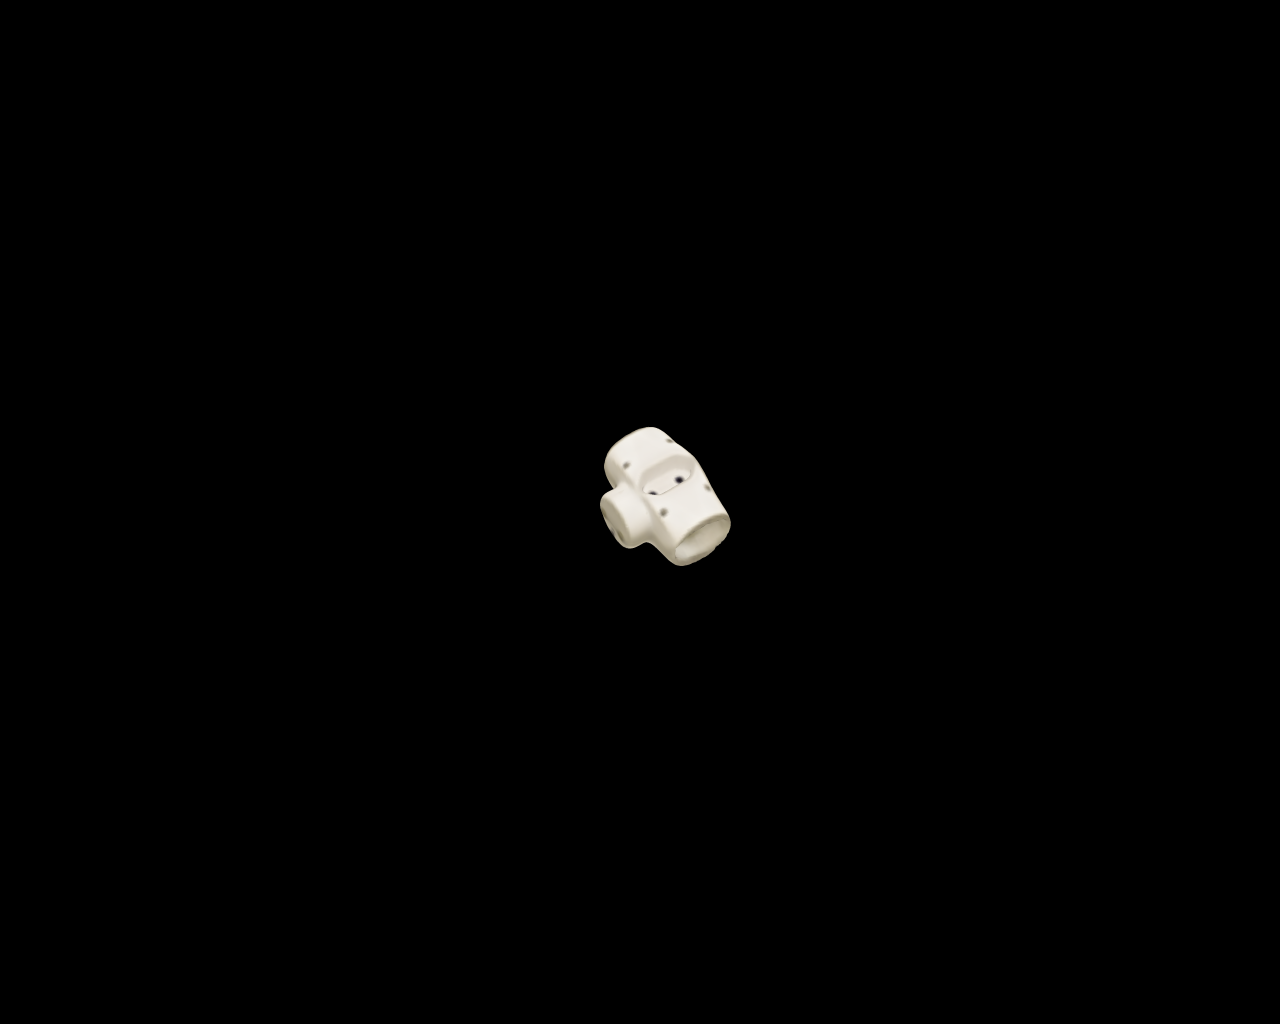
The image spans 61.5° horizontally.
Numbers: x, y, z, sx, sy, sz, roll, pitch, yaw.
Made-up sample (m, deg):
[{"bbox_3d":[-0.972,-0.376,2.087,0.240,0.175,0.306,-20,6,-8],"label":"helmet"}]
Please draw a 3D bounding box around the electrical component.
[{"bbox_3d":[0.001,-0.003,0.650,0.079,0.077,0.043,-28,-28,-16],"label":"electrical component"}]
